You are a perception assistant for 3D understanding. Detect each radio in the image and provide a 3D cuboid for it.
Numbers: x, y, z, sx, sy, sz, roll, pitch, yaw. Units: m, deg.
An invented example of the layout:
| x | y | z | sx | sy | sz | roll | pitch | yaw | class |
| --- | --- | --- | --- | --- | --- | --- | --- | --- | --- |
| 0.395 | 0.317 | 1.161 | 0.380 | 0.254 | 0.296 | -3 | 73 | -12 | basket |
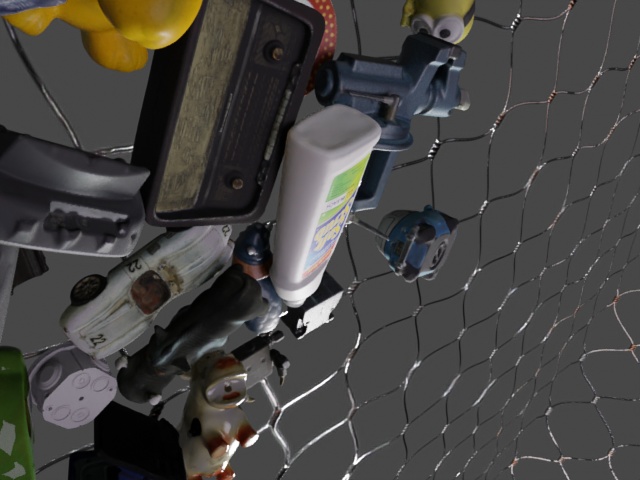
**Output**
| x | y | z | sx | sy | sz | roll | pitch | yaw | class |
| --- | --- | --- | --- | --- | --- | --- | --- | --- | --- |
| -0.091 | -0.125 | 0.508 | 0.131 | 0.073 | 0.229 | 1 | 122 | -40 | radio |

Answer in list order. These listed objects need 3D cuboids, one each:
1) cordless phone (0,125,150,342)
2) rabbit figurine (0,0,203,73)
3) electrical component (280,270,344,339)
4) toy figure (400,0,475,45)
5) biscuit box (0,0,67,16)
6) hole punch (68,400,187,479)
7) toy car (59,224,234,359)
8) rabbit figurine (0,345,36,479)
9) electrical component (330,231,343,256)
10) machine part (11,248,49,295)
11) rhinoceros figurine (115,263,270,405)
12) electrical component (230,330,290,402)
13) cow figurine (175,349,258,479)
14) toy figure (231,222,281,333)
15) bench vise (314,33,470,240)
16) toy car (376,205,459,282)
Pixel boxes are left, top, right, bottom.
| x | y | z | sx | sy | sz | roll | pitch | yaw | class |
| --- | --- | --- | --- | --- | --- | --- | --- | --- | --- |
| -0.226 | 0.010 | 0.438 | 0.146 | 0.089 | 0.184 | 13 | 91 | -50 | cordless phone |
| -0.128 | -0.187 | 0.373 | 0.162 | 0.173 | 0.121 | -54 | 137 | 4 | rabbit figurine |
| -0.009 | 0.077 | 0.751 | 0.075 | 0.048 | 0.119 | -24 | 148 | -35 | electrical component |
| 0.152 | -0.322 | 0.644 | 0.089 | 0.082 | 0.179 | -32 | 132 | -25 | toy figure |
| -0.172 | -0.238 | 0.310 | 0.059 | 0.063 | 0.202 | 32 | 62 | -66 | biscuit box |
| -0.220 | 0.257 | 0.607 | 0.115 | 0.142 | 0.092 | 32 | 89 | -27 | hole punch |
| -0.175 | 0.040 | 0.568 | 0.202 | 0.056 | 0.073 | -39 | 138 | -20 | toy car |
| -0.335 | 0.157 | 0.441 | 0.170 | 0.121 | 0.158 | -7 | 118 | -26 | rabbit figurine |
| -0.002 | -0.002 | 0.746 | 0.063 | 0.021 | 0.094 | 7 | 111 | -48 | electrical component |
| -0.302 | 0.026 | 0.443 | 0.139 | 0.039 | 0.084 | -25 | 136 | -35 | machine part |
| -0.139 | 0.107 | 0.593 | 0.190 | 0.073 | 0.112 | -40 | -178 | 4 | rhinoceros figurine |
| -0.088 | 0.182 | 0.761 | 0.102 | 0.045 | 0.078 | -22 | 131 | -36 | electrical component |
| -0.141 | 0.221 | 0.692 | 0.085 | 0.127 | 0.194 | -9 | 136 | -42 | cow figurine |
| -0.081 | 0.046 | 0.668 | 0.058 | 0.064 | 0.154 | -5 | 121 | -1 | toy figure |
| 0.079 | -0.130 | 0.660 | 0.223 | 0.129 | 0.240 | -13 | 129 | -43 | bench vise |
| 0.138 | 0.001 | 0.827 | 0.161 | 0.103 | 0.109 | -10 | 123 | -54 | toy car |
